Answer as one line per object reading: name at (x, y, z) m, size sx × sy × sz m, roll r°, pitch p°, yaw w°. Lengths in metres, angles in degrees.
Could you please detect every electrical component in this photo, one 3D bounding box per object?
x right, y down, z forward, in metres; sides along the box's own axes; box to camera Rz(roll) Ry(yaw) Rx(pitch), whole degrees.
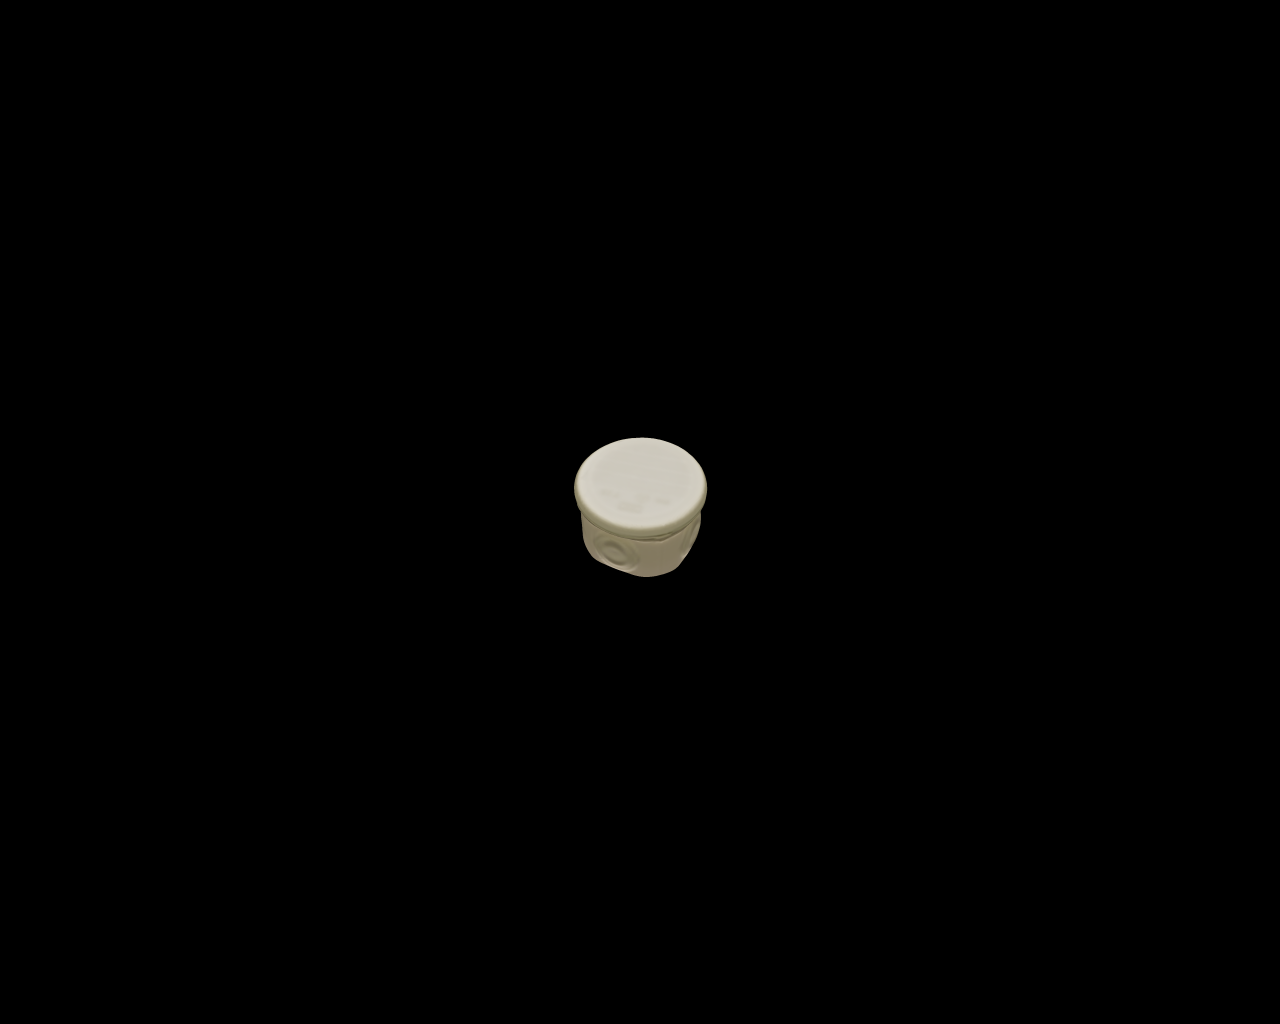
electrical component at (0.001, -0.003, 0.650) m, size 0.080 × 0.080 × 0.050 m, roll 0°, pitch -43°, yaw 0°
